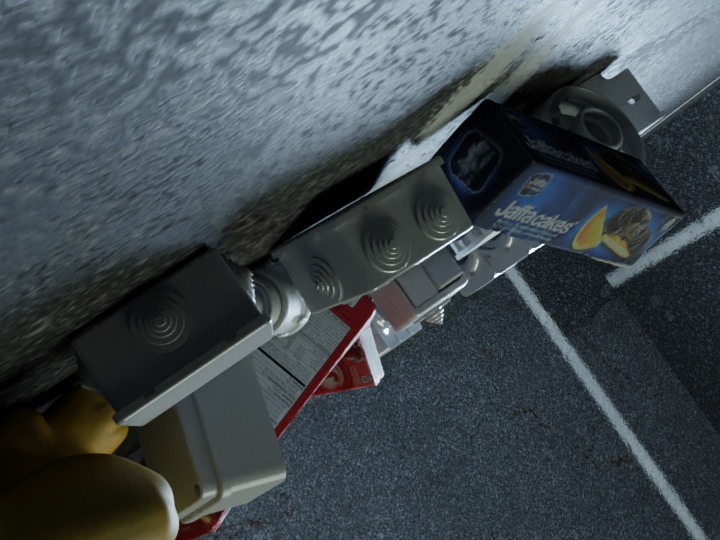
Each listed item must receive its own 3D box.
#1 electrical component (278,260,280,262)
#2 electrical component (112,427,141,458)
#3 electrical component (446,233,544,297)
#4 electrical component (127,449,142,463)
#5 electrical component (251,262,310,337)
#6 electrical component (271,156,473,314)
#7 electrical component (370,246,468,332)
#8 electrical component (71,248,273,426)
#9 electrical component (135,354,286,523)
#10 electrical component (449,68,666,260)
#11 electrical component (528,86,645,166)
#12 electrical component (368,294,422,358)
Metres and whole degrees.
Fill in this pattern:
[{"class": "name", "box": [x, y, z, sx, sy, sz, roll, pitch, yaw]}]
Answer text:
[{"class": "electrical component", "box": [-0.023, 0.000, 0.733, 0.043, 0.043, 0.081, -36, 175, 19]}, {"class": "electrical component", "box": [-0.193, 0.124, 0.789, 0.077, 0.043, 0.079, -33, 175, -19]}, {"class": "electrical component", "box": [0.137, -0.050, 1.054, 0.062, 0.089, 0.150, -28, 172, -48]}, {"class": "electrical component", "box": [-0.195, 0.175, 0.958, 0.100, 0.099, 0.048, -37, 162, 20]}, {"class": "electrical component", "box": [-0.062, 0.020, 0.665, 0.048, 0.048, 0.062, -37, 168, 25]}, {"class": "electrical component", "box": [0.008, -0.018, 0.644, 0.100, 0.048, 0.100, -32, -175, -30]}, {"class": "electrical component", "box": [0.044, 0.004, 0.906, 0.062, 0.096, 0.061, -33, 174, -23]}, {"class": "electrical component", "box": [-0.094, 0.035, 0.552, 0.100, 0.048, 0.099, -34, 175, -8]}, {"class": "electrical component", "box": [-0.101, 0.095, 0.679, 0.057, 0.113, 0.078, -8, 161, -35]}, {"class": "electrical component", "box": [0.154, -0.094, 0.917, 0.186, 0.060, 0.105, -33, 175, -24]}, {"class": "electrical component", "box": [0.168, -0.091, 0.834, 0.099, 0.099, 0.064, -31, 168, -41]}, {"class": "electrical component", "box": [0.005, 0.043, 1.067, 0.062, 0.089, 0.150, -36, 175, 15]}]
